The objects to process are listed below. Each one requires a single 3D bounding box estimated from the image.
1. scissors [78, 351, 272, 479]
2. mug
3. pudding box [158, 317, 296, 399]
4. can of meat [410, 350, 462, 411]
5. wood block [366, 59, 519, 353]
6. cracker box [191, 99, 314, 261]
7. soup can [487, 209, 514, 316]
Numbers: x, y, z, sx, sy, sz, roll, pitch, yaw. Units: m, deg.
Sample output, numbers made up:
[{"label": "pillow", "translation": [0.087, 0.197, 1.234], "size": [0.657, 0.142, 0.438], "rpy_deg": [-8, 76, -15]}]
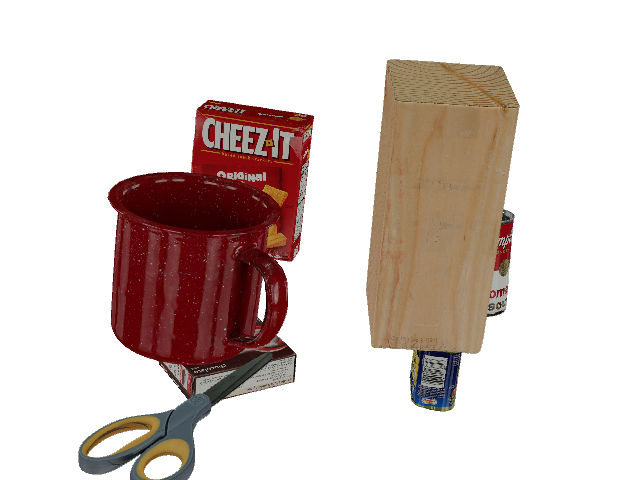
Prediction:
[{"label": "scissors", "translation": [-0.092, 0.143, 0.842], "size": [0.201, 0.016, 0.096], "rpy_deg": [-20, 35, -34]}, {"label": "mug", "translation": [-0.063, 0.019, 0.582], "size": [0.117, 0.081, 0.093], "rpy_deg": [23, 26, 33]}, {"label": "pudding box", "translation": [-0.093, 0.116, 1.051], "size": [0.113, 0.039, 0.090], "rpy_deg": [-12, 27, -28]}, {"label": "can of meat", "translation": [0.138, 0.145, 1.276], "size": [0.057, 0.084, 0.102], "rpy_deg": [6, 19, 2]}, {"label": "wood block", "translation": [0.089, -0.025, 0.822], "size": [0.090, 0.206, 0.091], "rpy_deg": [3, 28, -1]}, {"label": "cracker box", "translation": [-0.105, -0.085, 1.567], "size": [0.164, 0.214, 0.072], "rpy_deg": [9, 21, 7]}, {"label": "soup can", "translation": [0.162, 0.021, 1.106], "size": [0.068, 0.102, 0.068], "rpy_deg": [2, 16, -1]}]
